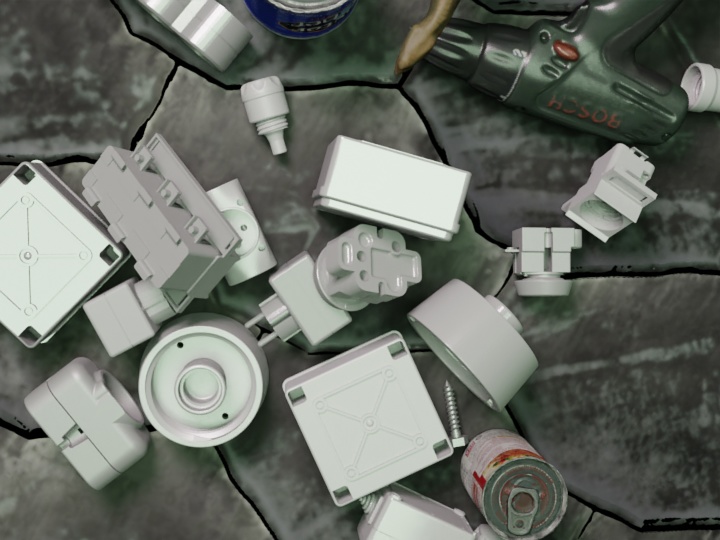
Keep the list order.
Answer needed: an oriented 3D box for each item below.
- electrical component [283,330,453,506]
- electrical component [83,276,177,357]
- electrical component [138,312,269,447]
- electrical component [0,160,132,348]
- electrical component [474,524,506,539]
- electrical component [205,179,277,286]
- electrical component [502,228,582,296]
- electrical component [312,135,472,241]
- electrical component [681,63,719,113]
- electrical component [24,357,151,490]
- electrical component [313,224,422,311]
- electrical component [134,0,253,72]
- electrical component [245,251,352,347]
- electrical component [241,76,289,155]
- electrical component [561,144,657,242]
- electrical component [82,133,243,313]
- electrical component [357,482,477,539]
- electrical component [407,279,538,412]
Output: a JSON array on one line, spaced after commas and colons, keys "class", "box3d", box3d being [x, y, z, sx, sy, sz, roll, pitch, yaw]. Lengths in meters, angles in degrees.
[{"class": "electrical component", "box3d": [0.006, 0.121, 0.888, 0.109, 0.056, 0.108, -25, 94, -3]}, {"class": "electrical component", "box3d": [-0.172, 0.028, 0.861, 0.077, 0.066, 0.047, -28, 96, -2]}, {"class": "electrical component", "box3d": [-0.128, 0.092, 0.873, 0.108, 0.060, 0.108, 0, 95, -5]}, {"class": "electrical component", "box3d": [-0.258, -0.013, 0.855, 0.109, 0.056, 0.108, 45, 90, -7]}, {"class": "electrical component", "box3d": [0.103, 0.251, 0.916, 0.048, 0.048, 0.062, 42, 97, -7]}, {"class": "electrical component", "box3d": [-0.119, -0.023, 0.872, 0.079, 0.044, 0.077, -25, 97, -3]}, {"class": "electrical component", "box3d": [0.153, -0.006, 0.898, 0.066, 0.048, 0.055, 0, 87, -5]}, {"class": "electrical component", "box3d": [0.022, -0.063, 0.850, 0.109, 0.109, 0.056, 15, 91, -6]}, {"class": "electrical component", "box3d": [0.299, -0.150, 0.902, 0.046, 0.040, 0.040, 6, 94, -11]}, {"class": "electrical component", "box3d": [-0.216, 0.121, 0.871, 0.059, 0.054, 0.095, -38, 97, -1]}, {"class": "electrical component", "box3d": [0.000, 0.000, 0.843, 0.078, 0.057, 0.058, 10, 69, -33]}, {"class": "electrical component", "box3d": [-0.139, -0.229, 0.849, 0.138, 0.052, 0.073, 40, 90, -7]}, {"class": "electrical component", "box3d": [-0.057, 0.033, 0.881, 0.077, 0.047, 0.065, -34, 97, -2]}, {"class": "electrical component", "box3d": [-0.073, -0.124, 0.873, 0.035, 0.035, 0.061, -17, 99, -3]}, {"class": "electrical component", "box3d": [0.208, -0.065, 0.884, 0.042, 0.081, 0.063, 33, 62, -8]}, {"class": "electrical component", "box3d": [-0.156, -0.039, 0.827, 0.078, 0.063, 0.121, -48, 65, 18]}, {"class": "electrical component", "box3d": [0.038, 0.219, 0.898, 0.096, 0.062, 0.061, 26, 92, -7]}, {"class": "electrical component", "box3d": [0.096, 0.055, 0.869, 0.060, 0.108, 0.108, -43, 97, -6]}]
